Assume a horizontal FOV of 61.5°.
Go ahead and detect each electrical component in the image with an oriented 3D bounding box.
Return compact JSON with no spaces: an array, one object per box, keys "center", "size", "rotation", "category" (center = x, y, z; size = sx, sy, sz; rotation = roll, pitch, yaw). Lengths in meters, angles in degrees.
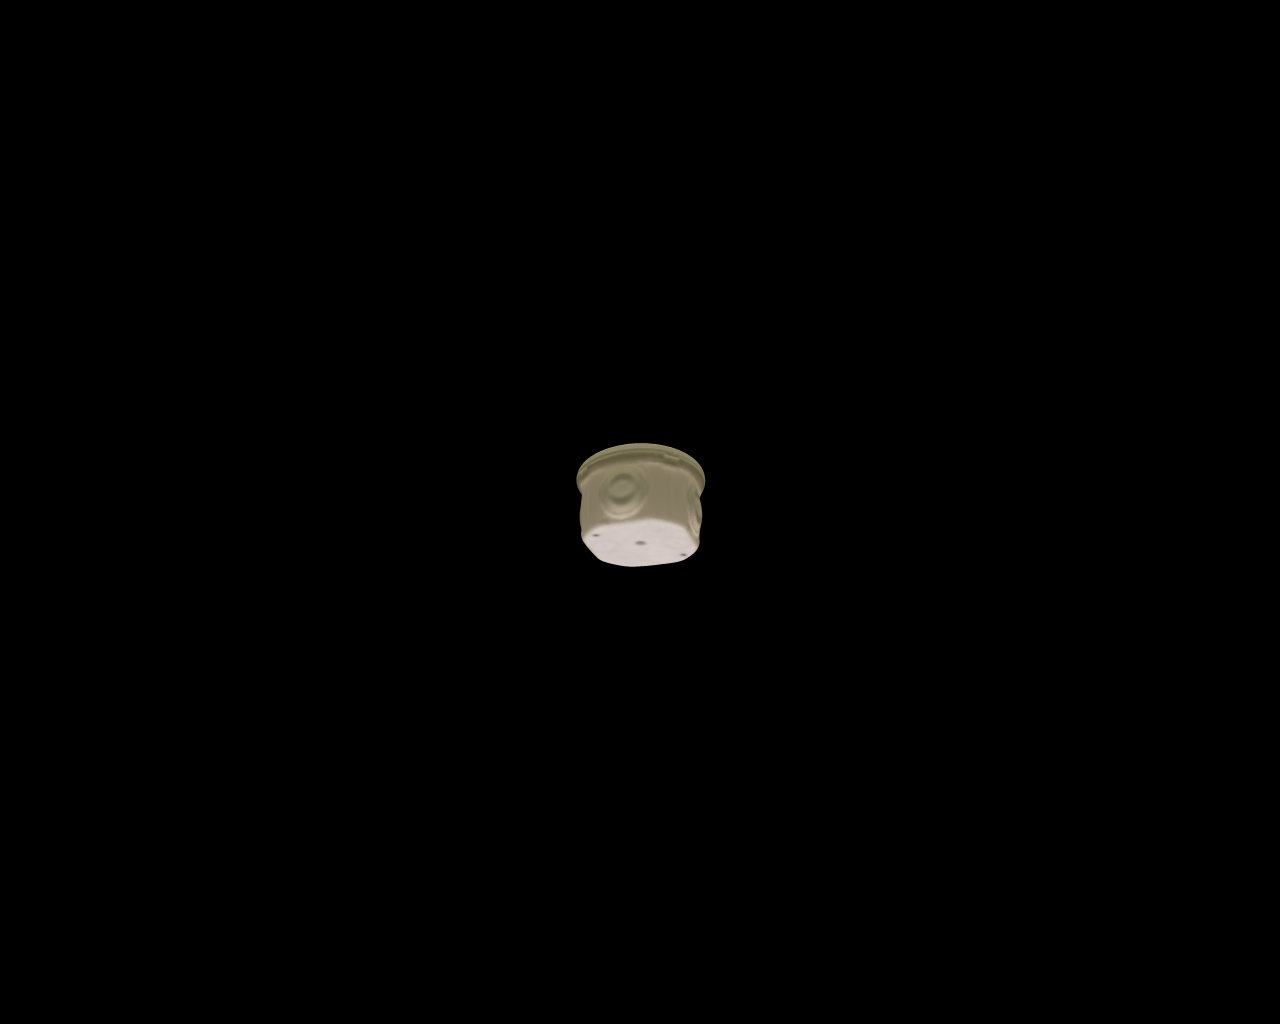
[{"center":[0.001,-0.003,0.650],"size":[0.080,0.051,0.080],"rotation":[0,-26,0],"category":"electrical component"}]
